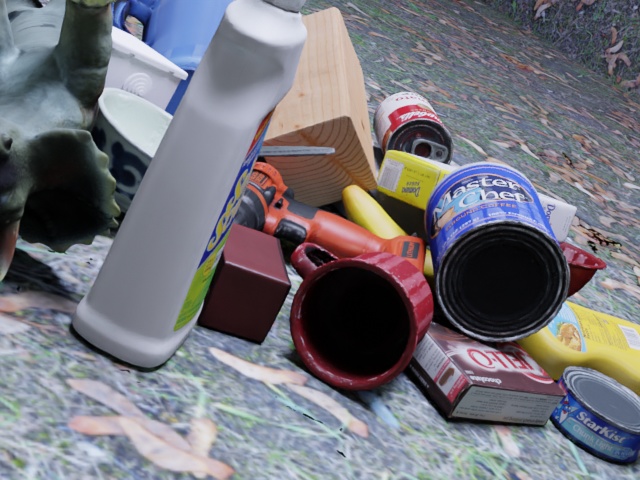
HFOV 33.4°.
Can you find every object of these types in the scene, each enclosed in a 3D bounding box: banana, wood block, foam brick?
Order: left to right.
[{"bbox_3d":[-0.058,0.029,0.772,0.051,0.053,0.078,19,20,-18],"label":"foam brick"},{"bbox_3d":[-0.004,-0.134,1.059,0.206,0.090,0.091,-94,163,-51],"label":"wood block"},{"bbox_3d":[0.102,0.015,0.979,0.198,0.069,0.037,22,-16,4],"label":"banana"}]

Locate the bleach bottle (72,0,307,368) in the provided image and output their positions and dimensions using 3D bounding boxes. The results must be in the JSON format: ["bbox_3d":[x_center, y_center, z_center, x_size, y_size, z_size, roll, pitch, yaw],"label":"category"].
[{"bbox_3d":[-0.070,-0.049,0.659,0.068,0.251,0.102,27,21,3],"label":"bleach bottle"}]

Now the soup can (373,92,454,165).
[{"bbox_3d":[0.093,-0.106,1.089,0.068,0.068,0.102,21,20,-14],"label":"soup can"}]

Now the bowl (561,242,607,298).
[{"bbox_3d":[0.197,0.022,1.057,0.162,0.055,0.162,17,10,-3],"label":"bowl"}]

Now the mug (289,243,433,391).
[{"bbox_3d":[0.026,0.046,0.773,0.117,0.093,0.081,41,18,9],"label":"mug"}]

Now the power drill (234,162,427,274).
[{"bbox_3d":[-0.006,0.001,0.892,0.187,0.057,0.184,26,20,1],"label":"power drill"}]

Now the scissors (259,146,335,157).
[{"bbox_3d":[-0.097,-0.068,0.909,0.202,0.016,0.096,7,28,20],"label":"scissors"}]

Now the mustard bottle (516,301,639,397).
[{"bbox_3d":[0.210,0.087,0.937,0.191,0.058,0.096,19,30,-17],"label":"mustard bottle"}]

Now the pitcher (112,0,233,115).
[{"bbox_3d":[-0.133,-0.172,1.070,0.149,0.145,0.243,-11,27,3],"label":"pitcher"}]

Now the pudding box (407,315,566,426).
[{"bbox_3d":[0.122,0.100,0.829,0.113,0.039,0.090,9,26,-37],"label":"pudding box"}]

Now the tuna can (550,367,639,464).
[{"bbox_3d":[0.227,0.141,0.862,0.086,0.034,0.086,23,21,-9],"label":"tuna can"}]

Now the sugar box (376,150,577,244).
[{"bbox_3d":[0.149,-0.040,1.019,0.176,0.048,0.093,15,8,-32],"label":"sugar box"}]

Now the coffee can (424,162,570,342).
[{"bbox_3d":[0.140,0.006,0.871,0.102,0.103,0.140,23,21,-7],"label":"coffee can"}]
